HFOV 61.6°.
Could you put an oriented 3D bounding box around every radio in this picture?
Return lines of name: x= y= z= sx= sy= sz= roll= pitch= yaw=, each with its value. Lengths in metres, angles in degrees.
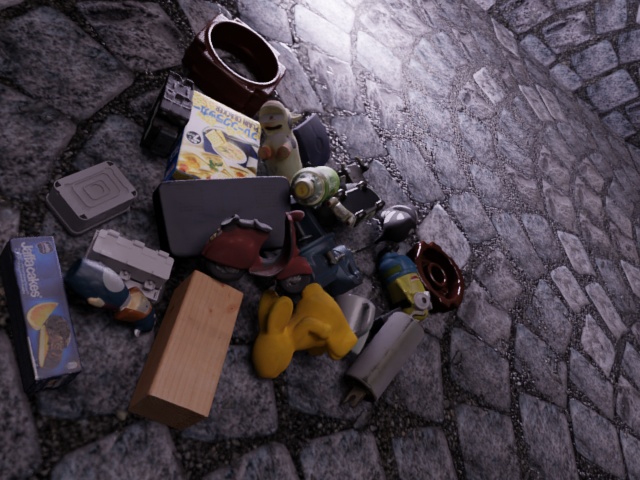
radio: x=-0.163 y=-0.038 z=0.931 sx=0.229 sy=0.073 sz=0.131 roll=-6 pitch=85 yaw=-24

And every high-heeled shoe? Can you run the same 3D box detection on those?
high-heeled shoe: x=0.210 y=-0.057 z=1.269 sx=0.086 sy=0.145 sz=0.249 roll=52 pitch=44 yaw=-1

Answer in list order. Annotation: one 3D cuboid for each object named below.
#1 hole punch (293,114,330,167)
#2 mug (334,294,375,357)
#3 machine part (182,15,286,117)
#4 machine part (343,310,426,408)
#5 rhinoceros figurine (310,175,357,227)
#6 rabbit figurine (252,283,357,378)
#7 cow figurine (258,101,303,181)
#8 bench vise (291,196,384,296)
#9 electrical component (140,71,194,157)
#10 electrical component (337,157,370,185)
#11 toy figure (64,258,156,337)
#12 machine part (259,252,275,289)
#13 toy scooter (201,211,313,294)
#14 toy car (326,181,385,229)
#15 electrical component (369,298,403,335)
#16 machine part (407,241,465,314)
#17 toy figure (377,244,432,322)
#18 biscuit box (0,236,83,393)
hole punch: x=-0.028 y=-0.211 z=1.216 sx=0.115 sy=0.092 sz=0.142 roll=48 pitch=39 yaw=-9
mug: x=0.064 y=0.166 z=1.027 sx=0.080 sy=0.110 sz=0.107 roll=30 pitch=59 yaw=-30
machine part: x=-0.187 y=-0.392 z=1.204 sx=0.201 sy=0.087 sz=0.201 roll=38 pitch=44 yaw=-16
machine part: x=0.122 y=0.219 z=1.020 sx=0.079 sy=0.079 sz=0.243 roll=46 pitch=62 yaw=-6
rhinoceros figurine: x=0.056 y=-0.082 z=1.208 sx=0.190 sy=0.073 sz=0.112 roll=-21 pitch=76 yaw=-46
rabbit figurine: x=-0.044 y=0.161 z=0.917 sx=0.173 sy=0.122 sz=0.162 roll=-33 pitch=112 yaw=-22
cow figurine: x=-0.077 y=-0.192 z=1.111 sx=0.127 sy=0.086 sz=0.194 roll=-70 pitch=151 yaw=-57
bench vise: x=-0.010 y=0.001 z=1.065 sx=0.223 sy=0.129 sz=0.240 roll=-26 pitch=85 yaw=-50
electrical component: x=-0.280 y=-0.220 z=0.984 sx=0.058 sy=0.115 sz=0.134 roll=20 pitch=51 yaw=-25
electrical component: x=0.080 y=-0.160 z=1.303 sx=0.102 sy=0.045 sz=0.078 roll=-11 pitch=69 yaw=-44
toy figure: x=-0.296 y=0.086 z=0.783 sx=0.154 sy=0.058 sz=0.064 roll=44 pitch=52 yaw=-34
machine part: x=-0.127 y=0.029 z=0.998 sx=0.139 sy=0.039 sz=0.084 roll=52 pitch=45 yaw=1
toy scooter: x=-0.090 y=0.006 z=0.858 sx=0.184 sy=0.135 sz=0.075 roll=14 pitch=16 yaw=-16
toy car: x=0.075 y=-0.071 z=1.104 sx=0.073 sy=0.056 sz=0.202 roll=46 pitch=28 yaw=9
electrical component: x=0.142 y=0.171 z=1.128 sx=0.075 sy=0.048 sz=0.119 roll=-14 pitch=73 yaw=-45
machine part: x=0.272 y=0.090 z=1.288 sx=0.179 sy=0.056 sz=0.179 roll=23 pitch=49 yaw=-29
toy figure: x=0.184 y=0.099 z=1.191 sx=0.082 sy=0.089 sz=0.180 roll=-12 pitch=61 yaw=-29
biscuit box: x=-0.378 y=0.095 z=0.722 sx=0.059 sy=0.063 sz=0.202 roll=-5 pitch=66 yaw=-43
